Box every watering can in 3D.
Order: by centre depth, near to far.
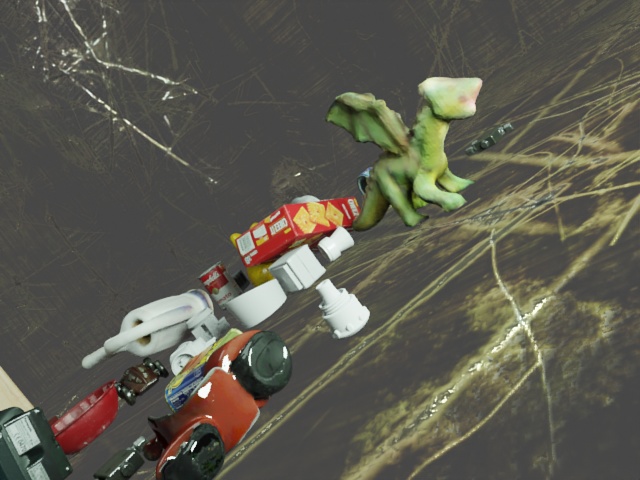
[{"bbox_3d":[-0.374,0.200,1.133,0.343,0.104,0.226,-29,-7,41],"label":"watering can"}]

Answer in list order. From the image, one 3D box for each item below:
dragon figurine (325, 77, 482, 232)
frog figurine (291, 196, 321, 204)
[{"bbox_3d":[0.106,-0.136,0.829,0.124,0.241,0.406,-45,14,-34],"label":"dragon figurine"},{"bbox_3d":[0.004,-0.064,1.272,0.161,0.120,0.139,-29,36,-26],"label":"frog figurine"}]
